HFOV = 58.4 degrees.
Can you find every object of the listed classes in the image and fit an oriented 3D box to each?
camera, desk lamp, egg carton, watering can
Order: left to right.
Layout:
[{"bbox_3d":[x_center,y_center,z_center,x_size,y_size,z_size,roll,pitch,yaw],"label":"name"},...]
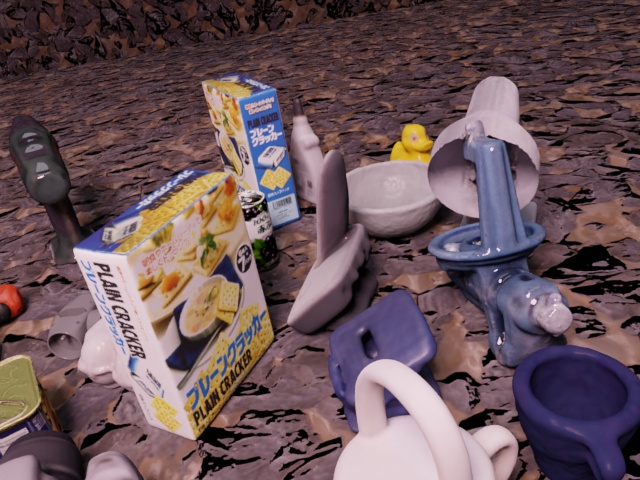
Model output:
[{"bbox_3d":[-0.211,0.206,0.456,0.143,0.101,0.136,-19,31,-15],"label":"camera"},{"bbox_3d":[-0.192,0.108,0.651,0.107,0.069,0.150,5,33,24],"label":"egg carton"},{"bbox_3d":[0.054,0.163,0.356,0.100,0.194,0.173,15,38,37],"label":"watering can"},{"bbox_3d":[0.209,-0.078,0.705,0.117,0.214,0.203,3,32,22],"label":"desk lamp"}]

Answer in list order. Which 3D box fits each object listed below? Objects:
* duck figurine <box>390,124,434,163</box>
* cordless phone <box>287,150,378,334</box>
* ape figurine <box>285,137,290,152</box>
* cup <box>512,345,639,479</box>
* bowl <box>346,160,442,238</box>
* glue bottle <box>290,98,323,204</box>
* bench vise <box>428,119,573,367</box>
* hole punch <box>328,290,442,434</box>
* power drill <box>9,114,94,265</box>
[{"bbox_3d":[0.161,-0.158,0.986,0.078,0.086,0.104,-23,32,-21],"label":"duck figurine"},{"bbox_3d":[0.006,0.002,0.656,0.094,0.185,0.147,-1,31,15],"label":"cordless phone"},{"bbox_3d":[-0.072,-0.148,1.032,0.076,0.092,0.077,-17,31,-12],"label":"ape figurine"},{"bbox_3d":[0.197,0.152,0.433,0.091,0.095,0.117,-7,30,5],"label":"cup"},{"bbox_3d":[0.103,-0.050,0.829,0.167,0.075,0.167,-7,30,5],"label":"bowl"},{"bbox_3d":[-0.023,-0.146,0.931,0.037,0.173,0.077,-27,34,-27],"label":"glue bottle"},{"bbox_3d":[0.191,-0.001,0.572,0.122,0.220,0.206,-23,32,-21],"label":"bench vise"},{"bbox_3d":[0.057,0.113,0.546,0.101,0.091,0.108,-13,30,-5],"label":"hole punch"},{"bbox_3d":[-0.421,-0.077,0.898,0.076,0.209,0.228,-24,33,-22],"label":"power drill"}]
